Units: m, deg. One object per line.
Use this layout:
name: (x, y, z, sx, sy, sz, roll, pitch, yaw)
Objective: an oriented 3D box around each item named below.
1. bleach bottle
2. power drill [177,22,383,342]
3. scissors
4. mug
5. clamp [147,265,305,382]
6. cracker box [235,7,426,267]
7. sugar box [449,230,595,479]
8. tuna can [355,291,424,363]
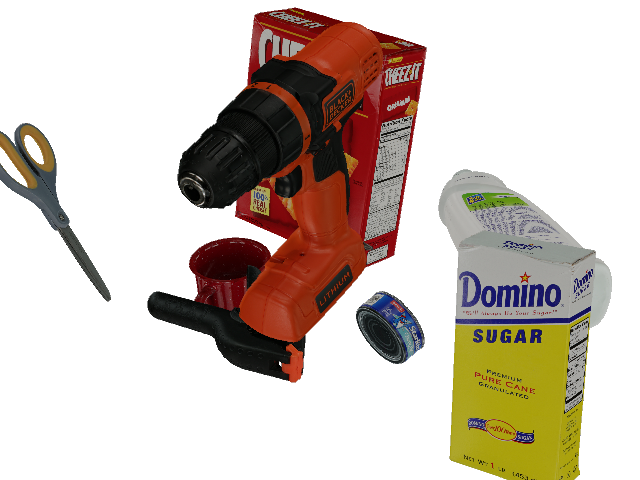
bleach bottle: (0.175, -0.006, 0.995, 0.102, 0.068, 0.251, -2, 27, -8)
power drill: (-0.020, -0.025, 0.685, 0.057, 0.188, 0.184, 24, 47, 25)
scissors: (-0.263, -0.038, 1.078, 0.016, 0.201, 0.096, -25, 27, 26)
mug: (-0.106, 0.061, 1.221, 0.093, 0.081, 0.117, 13, 36, 25)
clamp: (-0.062, 0.071, 0.964, 0.120, 0.039, 0.172, -28, 42, -36)
cracker box: (0.003, -0.099, 1.030, 0.164, 0.214, 0.071, 24, 30, 33)
sugar box: (0.145, 0.087, 0.779, 0.093, 0.176, 0.048, 11, 21, 36)
tuna can: (0.082, 0.105, 1.277, 0.033, 0.086, 0.086, -37, 17, -24)
